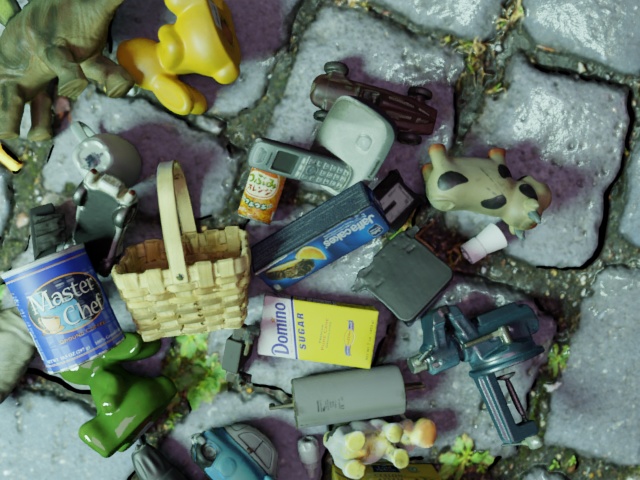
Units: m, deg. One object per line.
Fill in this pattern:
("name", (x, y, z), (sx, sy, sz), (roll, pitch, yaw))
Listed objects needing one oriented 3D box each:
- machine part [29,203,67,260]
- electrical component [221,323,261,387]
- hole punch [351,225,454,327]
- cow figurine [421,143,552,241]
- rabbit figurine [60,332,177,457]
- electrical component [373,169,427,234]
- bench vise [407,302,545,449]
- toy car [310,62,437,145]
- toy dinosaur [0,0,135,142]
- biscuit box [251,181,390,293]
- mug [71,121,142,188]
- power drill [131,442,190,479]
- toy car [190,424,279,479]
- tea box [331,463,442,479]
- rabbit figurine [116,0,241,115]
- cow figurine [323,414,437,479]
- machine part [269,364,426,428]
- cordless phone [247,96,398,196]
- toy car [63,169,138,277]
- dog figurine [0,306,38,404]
("machine part", (-0.381, -0.011, 0.746), (0.039, 0.139, 0.084), (4, 90, -33))
("electrical component", (-0.115, 0.169, 0.798), (0.045, 0.078, 0.102), (16, 101, 13))
("hole punch", (0.135, 0.062, 0.833), (0.142, 0.092, 0.116), (-46, 67, 1))
("cow figurine", (0.256, -0.071, 0.811), (0.195, 0.085, 0.127), (5, 62, -7))
("rabbit figurine", (-0.304, 0.200, 0.774), (0.170, 0.121, 0.159), (41, 84, 9))
("electrical component", (0.099, -0.044, 0.833), (0.075, 0.048, 0.119), (42, 89, -6))
("bench vise", (0.256, 0.204, 0.815), (0.224, 0.129, 0.240), (-16, 76, -23))
("toy car", (0.084, -0.207, 0.823), (0.202, 0.053, 0.089), (15, 88, -5))
("toy dinosaur", (-0.344, -0.276, 0.715), (0.472, 0.105, 0.198), (-26, 89, 15))
("biscuit box", (-0.002, -0.002, 0.781), (0.203, 0.063, 0.059), (-30, 131, 15))
("mug", (-0.310, -0.122, 0.759), (0.081, 0.107, 0.109), (-31, 98, -5))
("power drill", (-0.171, 0.395, 0.759), (0.086, 0.207, 0.231), (-38, 107, -42))
("toy car", (-0.118, 0.335, 0.812), (0.103, 0.109, 0.161), (-39, 84, -27))
("tea box", (0.105, 0.397, 0.830), (0.170, 0.098, 0.068), (2, 94, -8))
("rabbit figurine", (-0.204, -0.261, 0.776), (0.173, 0.122, 0.162), (-13, 104, 9))
("cow figurine", (0.094, 0.309, 0.836), (0.167, 0.098, 0.068), (-3, 87, -24))
("machine part", (0.043, 0.239, 0.825), (0.243, 0.079, 0.079), (-6, 93, -6))
("cordless phone", (-0.001, -0.139, 0.751), (0.184, 0.089, 0.146), (9, 133, -25))
("toy car", (-0.303, -0.018, 0.740), (0.073, 0.056, 0.201), (29, 132, -8))
("dog figurine", (-0.429, 0.163, 0.770), (0.190, 0.121, 0.172), (-11, 120, -20))
